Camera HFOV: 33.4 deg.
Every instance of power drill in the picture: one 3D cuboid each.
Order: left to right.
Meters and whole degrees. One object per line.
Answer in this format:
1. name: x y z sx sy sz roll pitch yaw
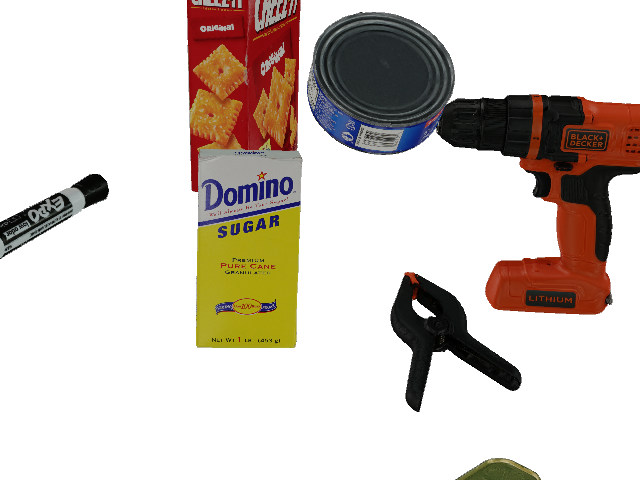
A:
1. power drill: 0.184 -0.031 0.893 0.184 0.188 0.057 4 29 5

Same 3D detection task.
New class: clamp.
1. clamp: 0.131 0.100 1.093 0.120 0.171 0.039 1 -44 -14

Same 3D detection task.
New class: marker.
1. marker: -0.169 -0.015 0.650 0.020 0.020 0.120 0 22 28

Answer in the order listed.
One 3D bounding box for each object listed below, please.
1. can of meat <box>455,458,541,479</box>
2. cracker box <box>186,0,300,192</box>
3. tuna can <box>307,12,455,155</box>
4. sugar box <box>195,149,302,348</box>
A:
1. can of meat: 0.136 0.244 0.889 0.101 0.084 0.058 -21 28 -37
2. cracker box: -0.071 -0.169 1.068 0.072 0.214 0.164 8 22 14
3. tuna can: 0.035 -0.094 0.643 0.086 0.086 0.034 0 -30 -10
4. sugar box: -0.065 0.008 0.961 0.093 0.176 0.048 0 14 -6
